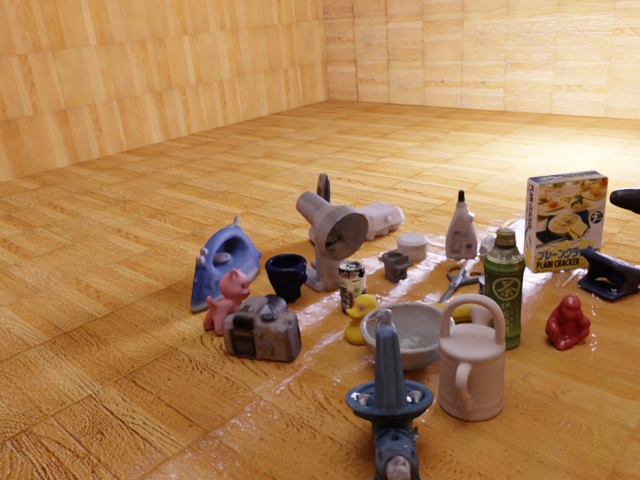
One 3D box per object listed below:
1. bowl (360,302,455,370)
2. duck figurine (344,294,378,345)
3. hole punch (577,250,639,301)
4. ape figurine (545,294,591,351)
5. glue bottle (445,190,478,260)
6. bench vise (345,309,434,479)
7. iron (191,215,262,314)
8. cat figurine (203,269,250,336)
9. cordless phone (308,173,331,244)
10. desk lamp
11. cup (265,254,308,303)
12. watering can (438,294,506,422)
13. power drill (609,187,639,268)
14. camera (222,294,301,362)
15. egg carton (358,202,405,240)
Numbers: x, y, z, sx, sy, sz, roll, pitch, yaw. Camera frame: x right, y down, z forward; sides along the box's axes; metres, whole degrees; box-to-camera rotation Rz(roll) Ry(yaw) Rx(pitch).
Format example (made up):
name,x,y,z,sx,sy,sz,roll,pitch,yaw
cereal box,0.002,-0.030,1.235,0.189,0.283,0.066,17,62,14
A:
name,x,y,z,sx,sy,sz,roll,pitch,yaw
bowl,0.155,0.180,1.015,0.167,0.075,0.167,-4,23,2
duck figurine,0.094,0.144,1.100,0.105,0.086,0.077,-13,24,-20
hole punch,0.604,0.061,1.189,0.101,0.091,0.108,-14,24,-21
ape figurine,0.445,0.141,1.028,0.077,0.092,0.076,1,23,14
glue bottle,0.340,-0.038,1.373,0.078,0.173,0.037,3,24,18
bench vise,0.105,0.215,0.753,0.122,0.220,0.207,-11,23,-14
iron,-0.234,0.048,1.325,0.118,0.141,0.259,4,24,20
cat figurine,-0.189,0.115,1.185,0.067,0.118,0.128,10,27,32
cordless phone,0.019,-0.075,1.512,0.094,0.185,0.147,-13,24,-18
desk lamp,0.012,0.005,1.285,0.118,0.214,0.202,-19,27,-31
cup,-0.062,0.091,1.247,0.092,0.095,0.117,-22,28,-34
watering can,0.232,0.165,0.880,0.101,0.194,0.173,-4,23,3
power drill,0.710,-0.015,1.197,0.229,0.209,0.075,-5,23,-1
camera,-0.099,0.153,1.099,0.142,0.101,0.137,3,24,19
egg carton,0.155,-0.054,1.586,0.151,0.069,0.107,-20,27,-33
